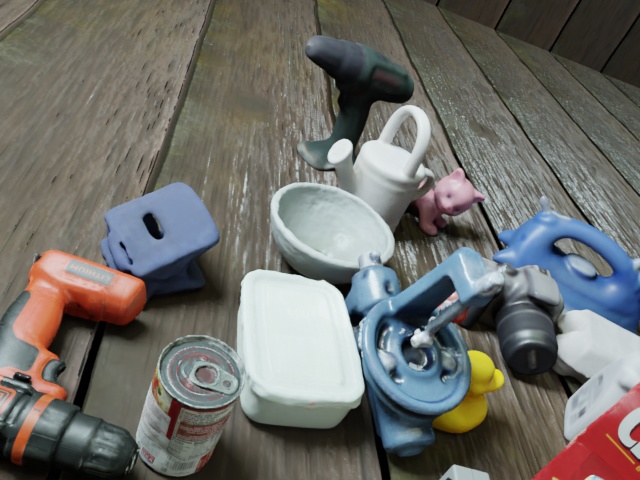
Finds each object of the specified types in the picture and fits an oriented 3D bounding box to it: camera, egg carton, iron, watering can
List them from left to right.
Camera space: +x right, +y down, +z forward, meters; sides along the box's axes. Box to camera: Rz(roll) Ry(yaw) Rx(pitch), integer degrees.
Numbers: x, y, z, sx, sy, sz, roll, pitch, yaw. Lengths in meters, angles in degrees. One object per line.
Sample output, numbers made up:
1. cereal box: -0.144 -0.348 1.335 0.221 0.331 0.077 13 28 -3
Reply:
1. watering can: 0.094 -0.100 0.819 0.173 0.194 0.100 -14 50 -43
2. camera: 0.255 0.096 0.745 0.143 0.101 0.137 21 35 -6
3. iron: 0.402 0.044 0.872 0.258 0.141 0.119 30 35 6
4. egg carton: 0.382 0.161 0.768 0.150 0.069 0.107 28 34 4

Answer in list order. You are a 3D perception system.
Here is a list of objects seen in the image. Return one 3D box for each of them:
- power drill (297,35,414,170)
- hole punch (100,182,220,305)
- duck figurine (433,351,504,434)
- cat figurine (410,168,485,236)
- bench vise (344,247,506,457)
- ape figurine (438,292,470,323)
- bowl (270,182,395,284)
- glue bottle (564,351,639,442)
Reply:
1. power drill: 0.042 -0.218 0.930 0.230 0.208 0.075 -7 46 -39
2. hole punch: -0.172 0.000 0.610 0.101 0.091 0.108 -9 47 -40
3. duck figurine: 0.148 0.153 0.615 0.105 0.086 0.077 13 36 -18
4. cat figurine: 0.191 -0.075 0.916 0.127 0.117 0.067 38 36 17
5. bench vise: 0.081 0.072 0.562 0.122 0.219 0.207 -8 46 -39
6. ape figurine: 0.147 0.096 0.685 0.076 0.092 0.078 23 34 -4
7. bowl: 0.007 0.003 0.734 0.168 0.074 0.167 17 35 -12
8. glue bottle: 0.342 0.163 0.647 0.037 0.173 0.078 32 35 10
